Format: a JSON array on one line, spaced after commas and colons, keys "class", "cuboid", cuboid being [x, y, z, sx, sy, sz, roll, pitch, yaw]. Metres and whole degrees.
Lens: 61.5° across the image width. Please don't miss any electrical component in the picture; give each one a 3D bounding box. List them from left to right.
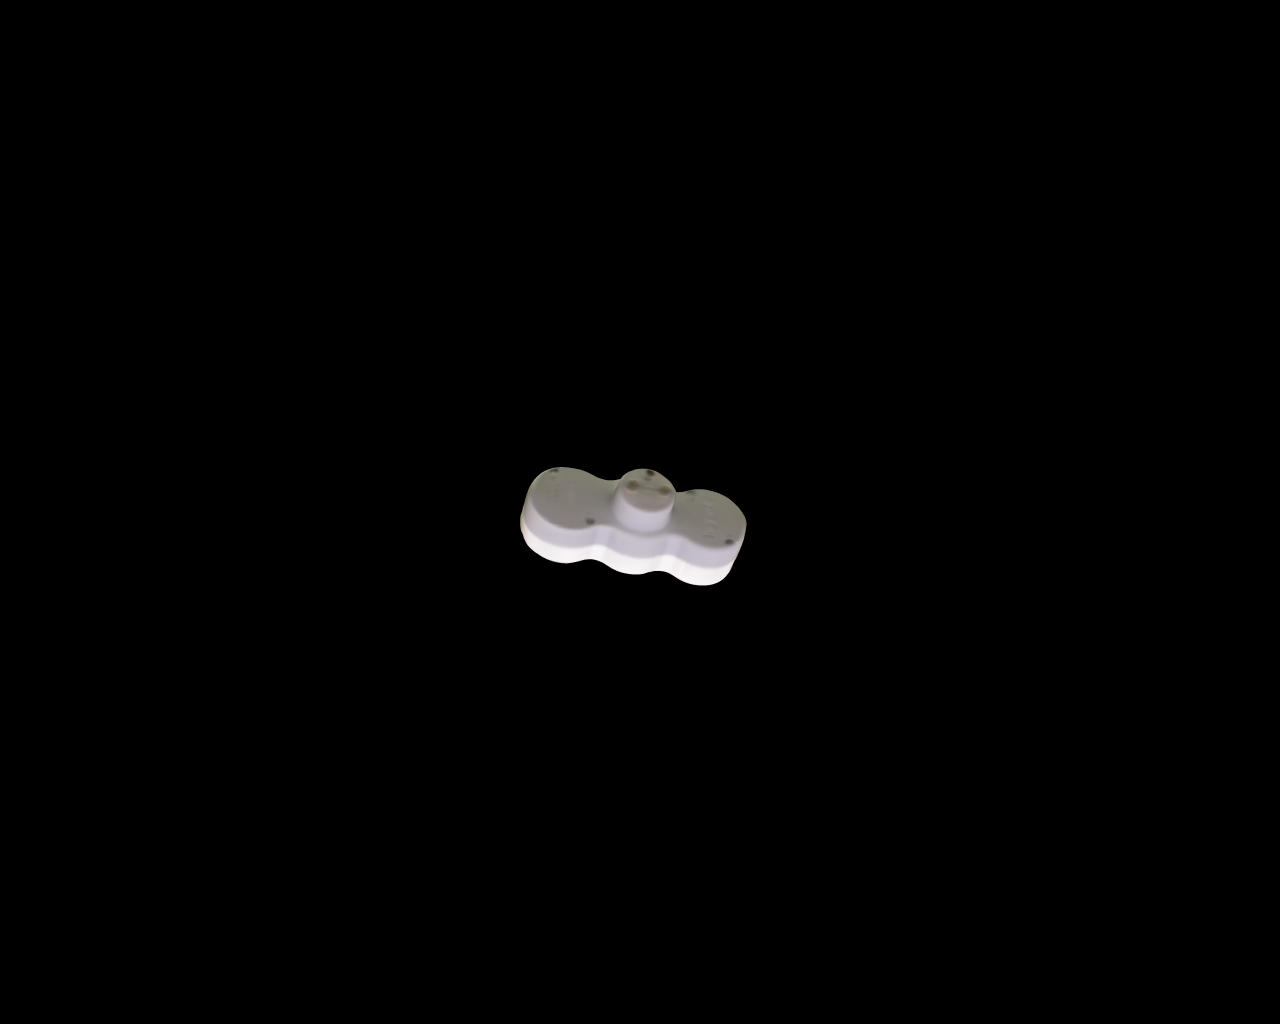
[{"class": "electrical component", "cuboid": [0.001, -0.003, 0.650, 0.138, 0.052, 0.073, 10, -43, -11]}]
